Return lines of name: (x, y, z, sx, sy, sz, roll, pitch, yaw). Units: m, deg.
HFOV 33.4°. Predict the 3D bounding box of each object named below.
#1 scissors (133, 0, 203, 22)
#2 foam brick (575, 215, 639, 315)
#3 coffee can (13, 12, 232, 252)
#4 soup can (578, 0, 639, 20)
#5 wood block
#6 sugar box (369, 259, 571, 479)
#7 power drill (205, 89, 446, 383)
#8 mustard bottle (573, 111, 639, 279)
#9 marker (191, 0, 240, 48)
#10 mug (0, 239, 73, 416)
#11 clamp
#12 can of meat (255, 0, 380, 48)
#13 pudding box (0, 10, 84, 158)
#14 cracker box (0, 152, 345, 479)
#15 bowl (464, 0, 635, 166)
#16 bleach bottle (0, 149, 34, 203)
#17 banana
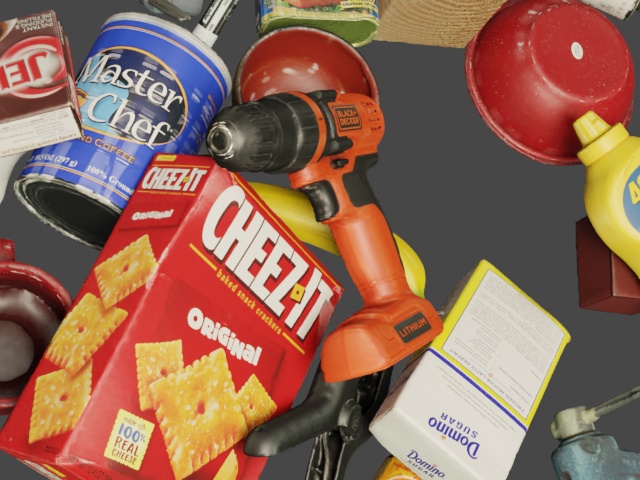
scissors: (-0.103, -0.169, 0.765, 0.096, 0.202, 0.016, 6, 108, -37)
foam brick: (0.243, 0.017, 0.863, 0.053, 0.051, 0.078, 8, 70, -16)
coffee can: (-0.136, -0.073, 0.749, 0.102, 0.103, 0.140, 26, 67, -7)
soup can: (0.233, -0.241, 0.925, 0.102, 0.068, 0.068, 25, 67, 4)
wood block: (0.089, -0.276, 0.890, 0.090, 0.091, 0.206, 2, 72, -16)
sugar box: (0.111, 0.101, 0.769, 0.093, 0.048, 0.176, 40, 47, 0)
power drill: (0.009, -0.007, 0.694, 0.184, 0.057, 0.187, -17, 90, -57)
mustard bottle: (0.258, -0.019, 0.817, 0.096, 0.058, 0.191, -36, 87, -25)
marker: (-0.062, -0.201, 0.823, 0.020, 0.020, 0.121, 33, 102, -5)
mug: (-0.207, 0.057, 0.696, 0.093, 0.082, 0.117, -3, 74, -18)
clamp: (0.004, 0.121, 0.730, 0.039, 0.120, 0.171, 6, 50, 26)
can of meat: (-0.004, -0.204, 0.855, 0.102, 0.057, 0.084, 0, 75, -13)
pudding box: (-0.216, -0.096, 0.692, 0.113, 0.039, 0.090, -16, 54, -4)
cracker box: (-0.084, 0.076, 0.688, 0.164, 0.072, 0.213, 48, 58, -42)
bowl: (0.207, -0.147, 0.903, 0.162, 0.055, 0.162, 5, 71, -15)
bleach bottle: (-0.262, -0.025, 0.715, 0.102, 0.068, 0.250, 35, 64, 6)
banana: (0.001, -0.005, 0.793, 0.198, 0.037, 0.069, 25, 26, -3)
